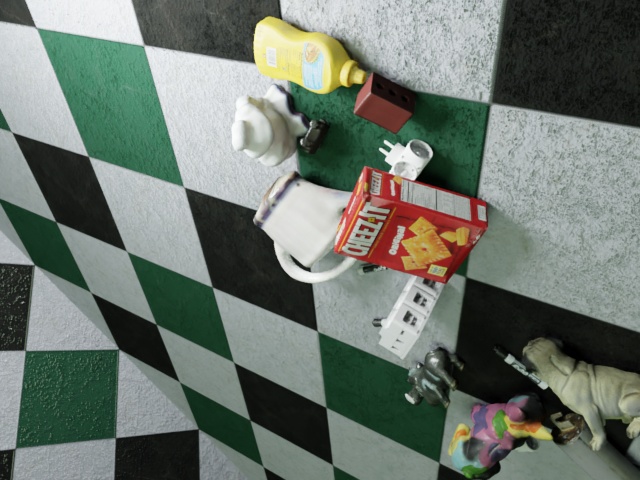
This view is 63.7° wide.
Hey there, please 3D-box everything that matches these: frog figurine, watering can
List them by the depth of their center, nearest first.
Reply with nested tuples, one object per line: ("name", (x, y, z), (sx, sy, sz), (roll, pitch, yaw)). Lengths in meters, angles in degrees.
("frog figurine", (-0.107, -0.188, 0.912), (0.122, 0.162, 0.135), (1, 126, 38))
("watering can", (0.003, -0.050, 1.002), (0.224, 0.106, 0.341), (40, 127, -1))
